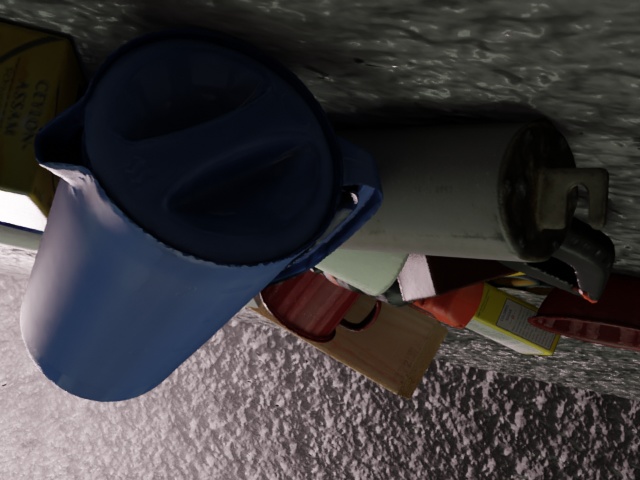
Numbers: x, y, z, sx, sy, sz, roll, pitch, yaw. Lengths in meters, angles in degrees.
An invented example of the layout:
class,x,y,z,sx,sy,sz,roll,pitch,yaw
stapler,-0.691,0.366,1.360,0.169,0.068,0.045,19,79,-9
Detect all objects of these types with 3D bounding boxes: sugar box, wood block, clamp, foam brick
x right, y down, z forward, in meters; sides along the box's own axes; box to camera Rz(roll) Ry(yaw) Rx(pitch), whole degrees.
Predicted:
class,x,y,z,sx,sy,sz,roll,pitch,yaw
sugar box,0.160,0.067,1.125,0.176,0.048,0.093,28,170,-9
wood block,0.025,0.083,1.170,0.206,0.090,0.090,29,177,19
clamp,0.130,-0.010,0.733,0.165,0.036,0.209,7,161,40
foam brick,0.102,0.012,0.819,0.078,0.053,0.051,-14,177,-25

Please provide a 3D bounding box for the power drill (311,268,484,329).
class,x,y,z,sx,sy,sz,roll,pitch,yaw
power drill,0.064,0.027,0.950,0.187,0.057,0.185,23,-175,-45

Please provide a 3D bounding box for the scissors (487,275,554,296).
class,x,y,z,sx,sy,sz,roll,pitch,yaw
scissors,0.201,0.048,1.141,0.096,0.016,0.202,14,171,-9

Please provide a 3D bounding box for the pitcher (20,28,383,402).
class,x,y,z,sx,sy,sz,roll,pitch,yaw
pitcher,-0.084,0.005,0.605,0.149,0.144,0.243,40,143,-1

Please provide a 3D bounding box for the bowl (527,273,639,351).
class,x,y,z,sx,sy,sz,roll,pitch,yaw
bowl,0.283,0.067,1.020,0.162,0.055,0.162,12,171,2

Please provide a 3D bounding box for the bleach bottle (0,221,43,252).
class,x,y,z,sx,sy,sz,roll,pitch,yaw
bleach bottle,-0.261,-0.043,0.948,0.250,0.102,0.068,14,171,-42

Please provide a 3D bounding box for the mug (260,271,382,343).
class,x,y,z,sx,sy,sz,roll,pitch,yaw
mug,0.009,0.049,1.075,0.117,0.082,0.093,33,-157,-9

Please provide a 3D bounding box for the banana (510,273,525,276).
class,x,y,z,sx,sy,sz,roll,pitch,yaw
banana,0.148,0.008,0.882,0.069,0.037,0.198,16,171,-25
